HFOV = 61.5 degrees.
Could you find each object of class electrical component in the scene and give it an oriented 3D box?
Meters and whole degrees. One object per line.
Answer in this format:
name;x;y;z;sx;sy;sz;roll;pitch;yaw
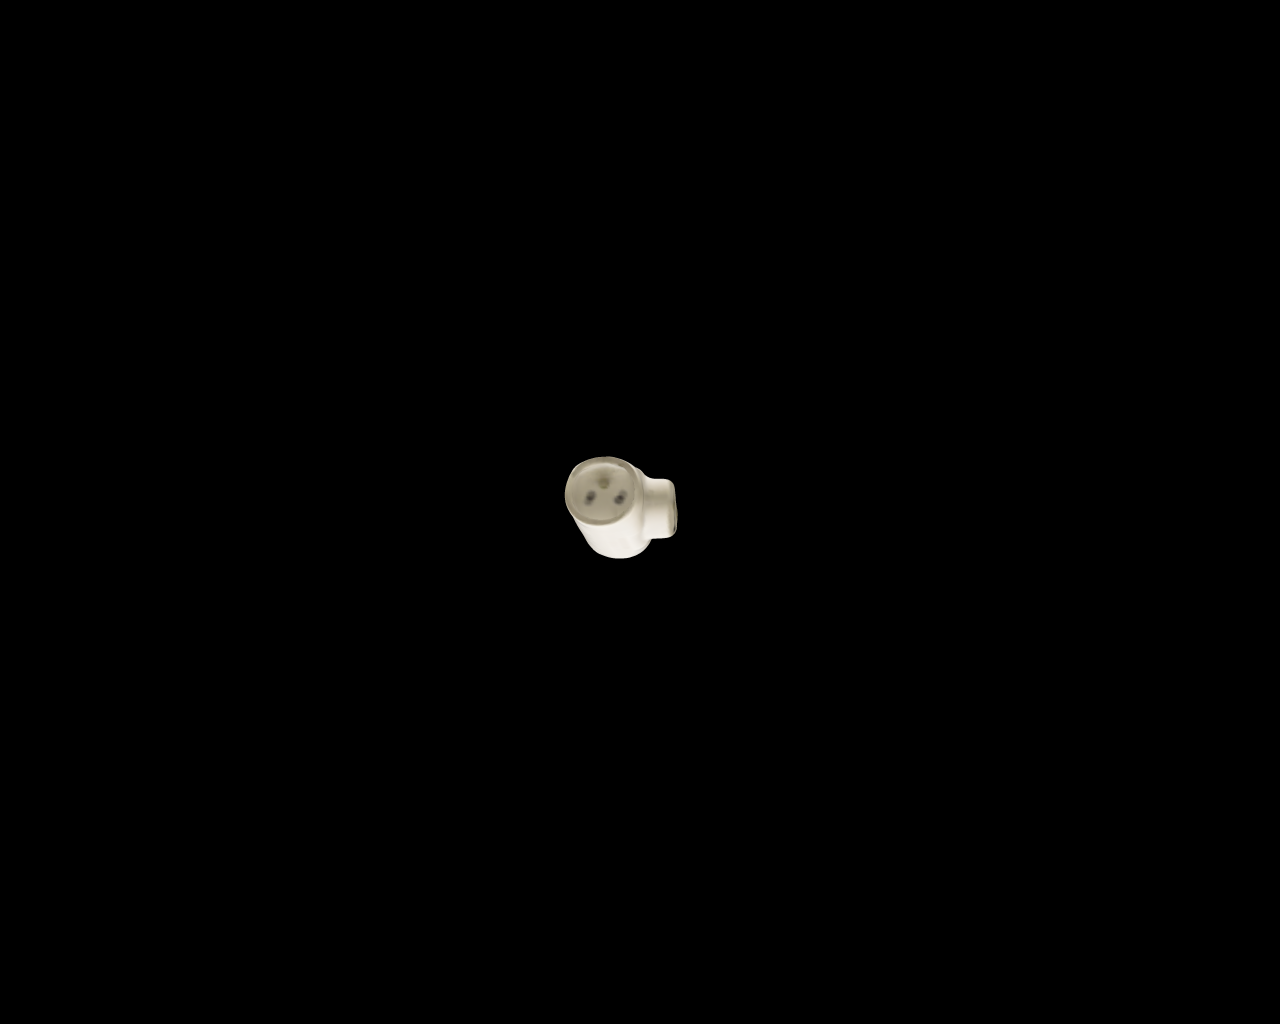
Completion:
electrical component;0.001;-0.003;0.650;0.079;0.043;0.077;-2;-18;7
